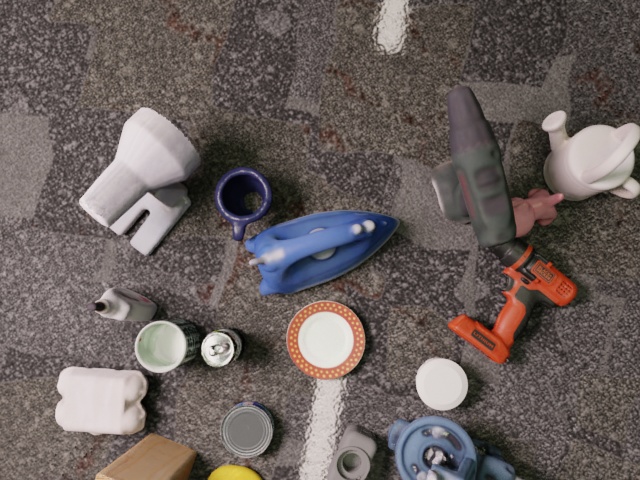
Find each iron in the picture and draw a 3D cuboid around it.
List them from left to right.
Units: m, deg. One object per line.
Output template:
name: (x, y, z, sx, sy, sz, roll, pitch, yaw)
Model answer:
iron: (0.008, 0.003, 0.907, 0.258, 0.141, 0.119, -19, 85, 1)

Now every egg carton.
egg carton: (-0.357, 0.264, 0.940, 0.150, 0.069, 0.107, 2, 86, 3)

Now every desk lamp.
desk lamp: (-0.272, -0.084, 0.890, 0.118, 0.213, 0.203, 37, 88, 5)

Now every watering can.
watering can: (0.413, -0.126, 0.871, 0.172, 0.194, 0.101, 18, 87, 4)

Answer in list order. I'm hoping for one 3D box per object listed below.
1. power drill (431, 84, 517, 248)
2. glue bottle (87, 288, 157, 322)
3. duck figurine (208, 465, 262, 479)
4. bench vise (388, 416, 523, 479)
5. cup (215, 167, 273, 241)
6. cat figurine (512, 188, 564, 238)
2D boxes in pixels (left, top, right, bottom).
power drill: (0.226, -0.098, 0.870, 0.075, 0.208, 0.230, -18, 85, 2)
glue bottle: (-0.319, 0.103, 0.898, 0.078, 0.173, 0.037, 22, 87, 5)
duck figurine: (-0.136, 0.409, 0.910, 0.104, 0.086, 0.077, 26, 87, 5)
bench vise: (0.208, 0.324, 0.833, 0.207, 0.220, 0.121, 1, 86, 3)
cup: (-0.119, -0.054, 0.940, 0.091, 0.095, 0.118, 6, 86, 3)
cat figurine: (0.324, -0.043, 0.907, 0.128, 0.118, 0.067, -23, 85, 1)
